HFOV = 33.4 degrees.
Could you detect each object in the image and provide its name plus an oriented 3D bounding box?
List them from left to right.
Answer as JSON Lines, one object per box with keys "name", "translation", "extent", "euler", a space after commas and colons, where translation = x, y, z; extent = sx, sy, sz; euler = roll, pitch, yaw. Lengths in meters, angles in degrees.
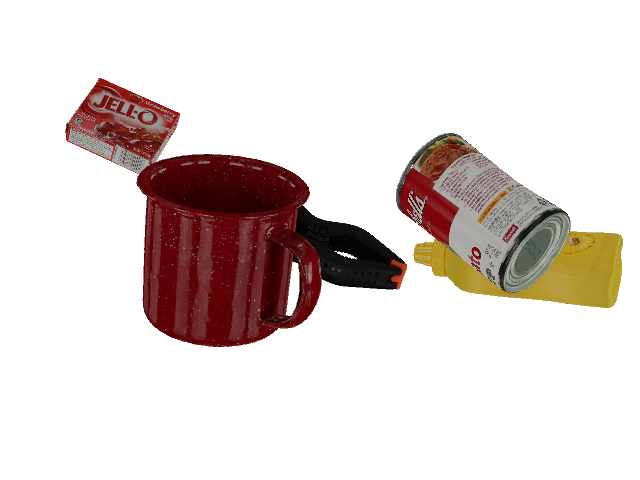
{"name": "gelatin box", "translation": [-0.192, -0.111, 1.038], "extent": [0.089, 0.073, 0.030], "euler": [25, -41, -2]}
{"name": "mug", "translation": [-0.046, 0.009, 0.584], "extent": [0.117, 0.081, 0.093], "euler": [22, 28, 32]}
{"name": "clamp", "translation": [-0.013, 0.006, 1.145], "extent": [0.210, 0.036, 0.164], "euler": [25, 36, 13]}
{"name": "soup can", "translation": [0.111, -0.019, 0.729], "extent": [0.102, 0.069, 0.068], "euler": [41, 25, 32]}
{"name": "mustard bottle", "translation": [0.182, 0.020, 1.003], "extent": [0.192, 0.058, 0.096], "euler": [5, 27, 20]}
